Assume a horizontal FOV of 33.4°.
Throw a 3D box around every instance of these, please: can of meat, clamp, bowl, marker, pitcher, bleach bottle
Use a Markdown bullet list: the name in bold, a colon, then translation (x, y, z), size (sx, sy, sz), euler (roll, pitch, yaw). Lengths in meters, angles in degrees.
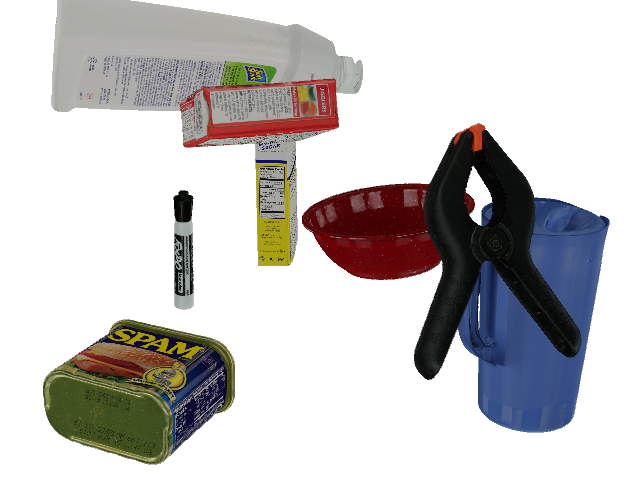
- **can of meat**: translation (-0.121, 0.100, 0.714), size (0.102, 0.057, 0.083), euler (11, 22, 22)
- **clamp**: translation (0.103, 0.011, 0.718), size (0.120, 0.171, 0.039), euler (-15, -3, -23)
- **bowl**: translation (0.065, -0.005, 0.997), size (0.162, 0.055, 0.162), euler (-7, 18, 2)
- **marker**: translation (-0.133, 0.009, 1.034), size (0.020, 0.121, 0.020), euler (2, 23, -1)
- **pitcher**: translation (0.225, 0.083, 1.160), size (0.149, 0.243, 0.145), euler (6, 19, 11)
- **bleach bottle**: translation (-0.091, -0.143, 0.881), size (0.250, 0.068, 0.103), euler (4, -29, -14)

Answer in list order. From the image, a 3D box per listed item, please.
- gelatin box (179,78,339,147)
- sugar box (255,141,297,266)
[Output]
- **gelatin box**: translation (-0.037, -0.071, 0.601), size (0.073, 0.030, 0.089), euler (-6, 3, -15)
- **sugar box**: translation (-0.053, -0.066, 1.271), size (0.048, 0.176, 0.093), euler (-1, 23, 5)
